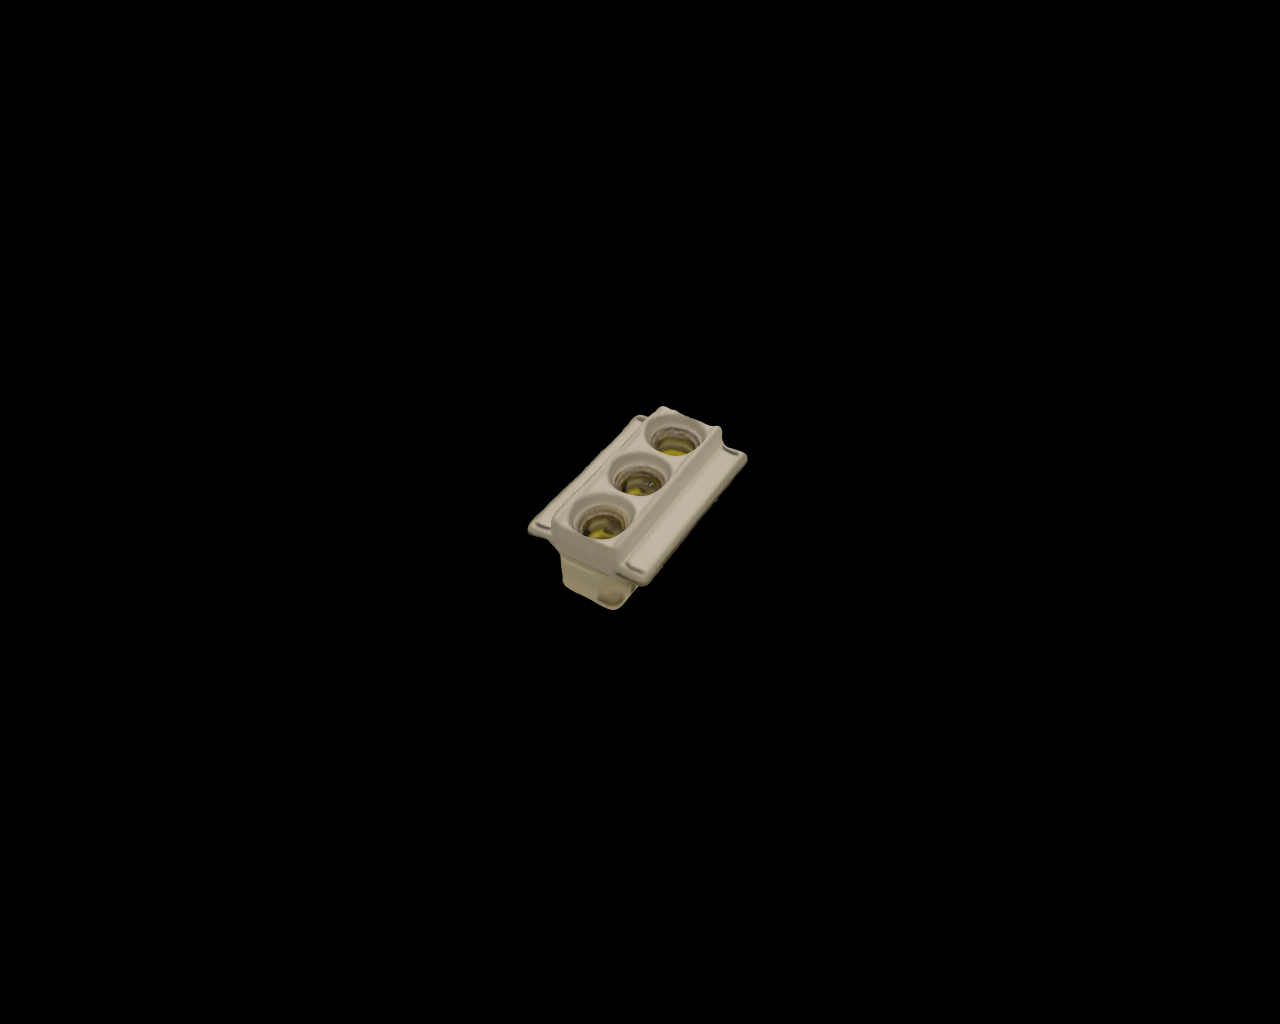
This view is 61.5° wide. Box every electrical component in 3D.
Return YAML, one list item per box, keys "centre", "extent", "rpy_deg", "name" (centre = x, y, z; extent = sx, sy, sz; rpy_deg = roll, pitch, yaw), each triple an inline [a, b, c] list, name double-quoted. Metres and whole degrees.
- centre: [0.001, -0.003, 0.650]
  extent: [0.079, 0.063, 0.121]
  rpy_deg: [24, 50, 22]
  name: "electrical component"
